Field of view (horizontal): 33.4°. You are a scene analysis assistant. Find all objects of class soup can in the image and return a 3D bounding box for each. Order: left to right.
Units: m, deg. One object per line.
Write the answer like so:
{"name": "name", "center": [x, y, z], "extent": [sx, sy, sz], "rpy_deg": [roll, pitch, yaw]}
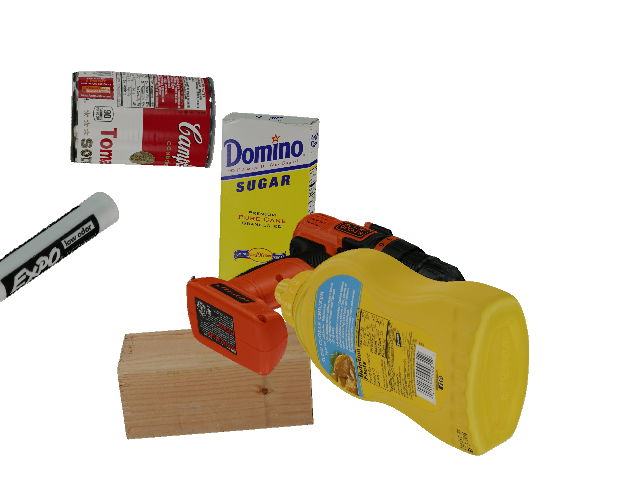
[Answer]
{"name": "soup can", "center": [-0.132, -0.089, 0.789], "extent": [0.102, 0.068, 0.068], "rpy_deg": [1, 0, -13]}

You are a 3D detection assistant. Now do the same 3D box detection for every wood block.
{"name": "wood block", "center": [-0.115, 0.155, 1.192], "extent": [0.206, 0.091, 0.090], "rpy_deg": [-4, 23, -2]}

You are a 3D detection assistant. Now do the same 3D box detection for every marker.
{"name": "marker", "center": [-0.150, 0.012, 0.536], "extent": [0.020, 0.020, 0.120], "rpy_deg": [0, 31, 43]}

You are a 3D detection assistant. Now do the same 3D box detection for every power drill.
{"name": "power drill", "center": [0.001, 0.042, 0.870], "extent": [0.187, 0.057, 0.185], "rpy_deg": [-24, 30, -38]}

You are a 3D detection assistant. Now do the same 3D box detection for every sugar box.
{"name": "sugar box", "center": [-0.053, -0.036, 1.070], "extent": [0.093, 0.176, 0.048], "rpy_deg": [5, 16, 11]}

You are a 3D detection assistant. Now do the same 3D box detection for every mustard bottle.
{"name": "mustard bottle", "center": [0.038, 0.057, 0.668], "extent": [0.058, 0.096, 0.192], "rpy_deg": [-20, 26, -38]}
